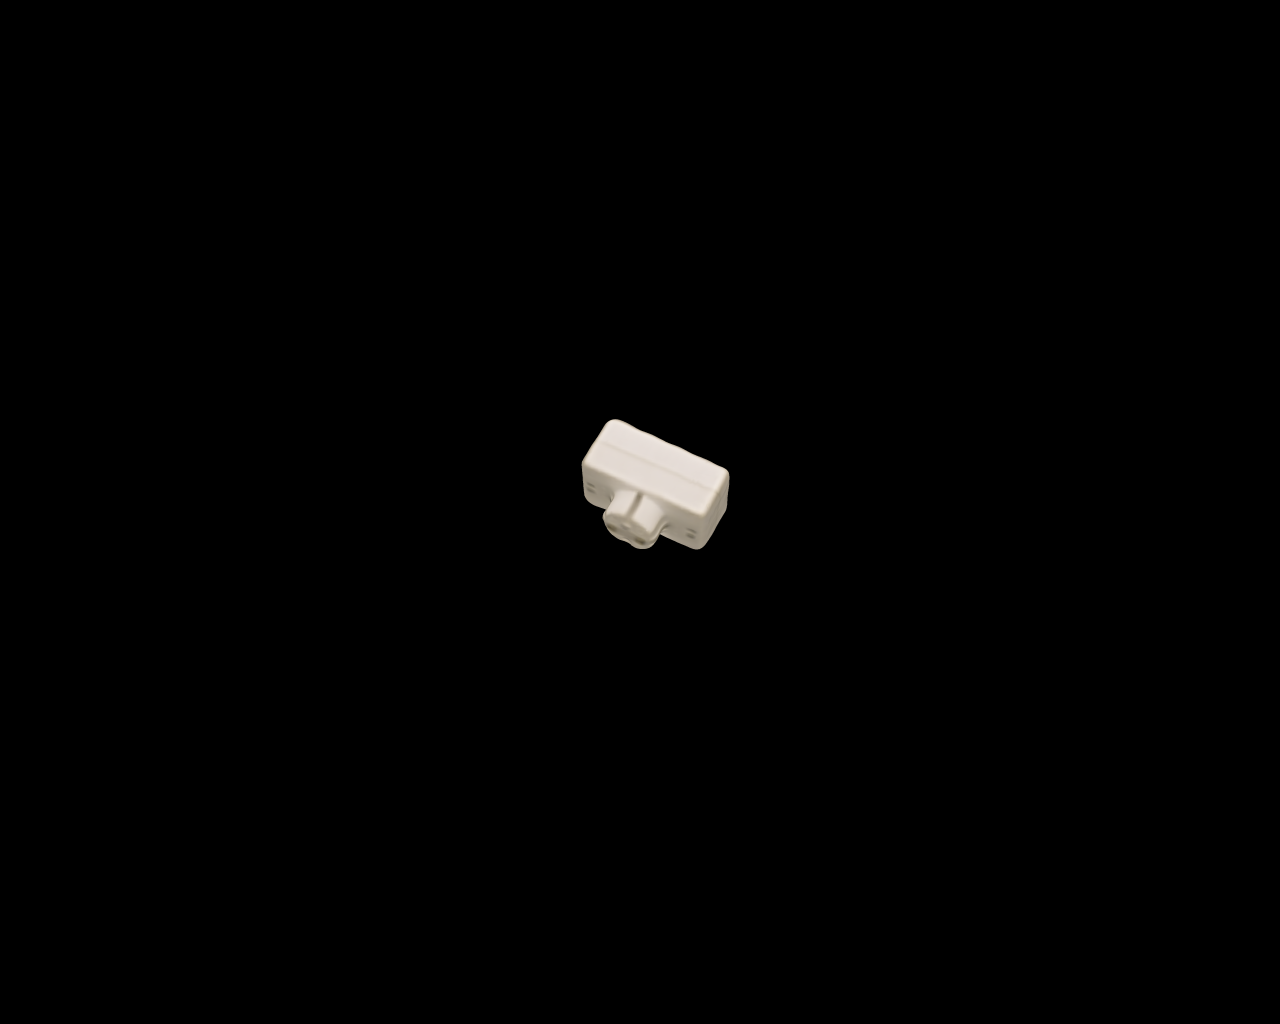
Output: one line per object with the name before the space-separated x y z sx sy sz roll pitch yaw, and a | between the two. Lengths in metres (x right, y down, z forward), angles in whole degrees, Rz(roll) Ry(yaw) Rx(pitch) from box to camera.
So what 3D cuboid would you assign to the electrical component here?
electrical component | 0.001 -0.003 0.650 0.083 0.076 0.047 25 -27 14
